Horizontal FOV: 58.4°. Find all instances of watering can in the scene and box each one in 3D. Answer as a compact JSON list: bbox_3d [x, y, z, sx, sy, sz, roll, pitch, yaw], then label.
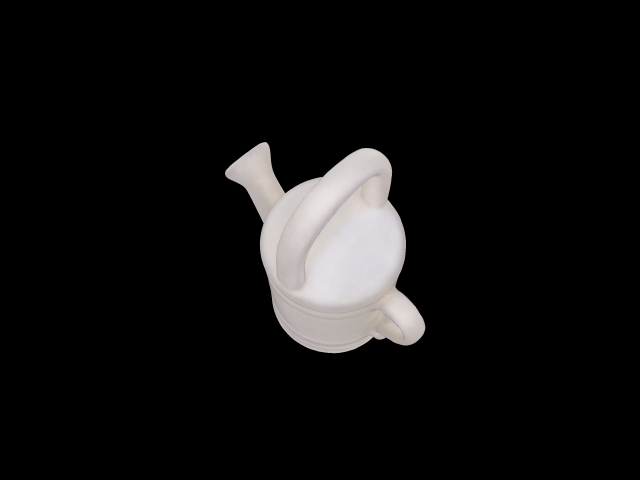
[{"bbox_3d":[0.002,0.003,0.399,0.172,0.194,0.101,22,67,10],"label":"watering can"}]
